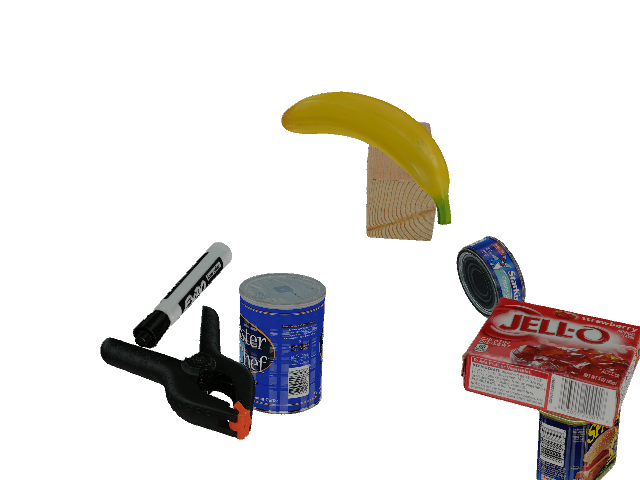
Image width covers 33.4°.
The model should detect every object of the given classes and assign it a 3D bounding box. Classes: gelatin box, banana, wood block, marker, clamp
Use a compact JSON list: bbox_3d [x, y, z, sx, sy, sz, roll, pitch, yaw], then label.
[{"bbox_3d":[0.135,0.068,0.621,0.089,0.030,0.073,12,28,23],"label":"gelatin box"},{"bbox_3d":[0.041,-0.087,0.903,0.198,0.070,0.037,36,23,34],"label":"banana"},{"bbox_3d":[0.112,-0.089,1.506,0.091,0.090,0.206,3,29,0],"label":"wood block"},{"bbox_3d":[-0.099,0.039,0.769,0.020,0.020,0.121,0,30,27],"label":"marker"},{"bbox_3d":[-0.106,0.116,0.970,0.120,0.039,0.172,-30,47,-33],"label":"clamp"}]

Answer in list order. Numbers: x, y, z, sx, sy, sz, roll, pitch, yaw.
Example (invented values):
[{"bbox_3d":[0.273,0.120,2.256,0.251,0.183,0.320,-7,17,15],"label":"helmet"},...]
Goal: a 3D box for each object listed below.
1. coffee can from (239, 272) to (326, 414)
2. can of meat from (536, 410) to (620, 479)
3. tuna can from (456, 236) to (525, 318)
[{"bbox_3d":[-0.047,0.121,1.274,0.103,0.140,0.103,2,18,-1],"label":"coffee can"},{"bbox_3d":[0.252,0.189,1.038,0.058,0.084,0.101,14,24,37],"label":"can of meat"},{"bbox_3d":[0.184,0.041,1.164,0.033,0.086,0.086,-22,7,-18],"label":"tuna can"}]
